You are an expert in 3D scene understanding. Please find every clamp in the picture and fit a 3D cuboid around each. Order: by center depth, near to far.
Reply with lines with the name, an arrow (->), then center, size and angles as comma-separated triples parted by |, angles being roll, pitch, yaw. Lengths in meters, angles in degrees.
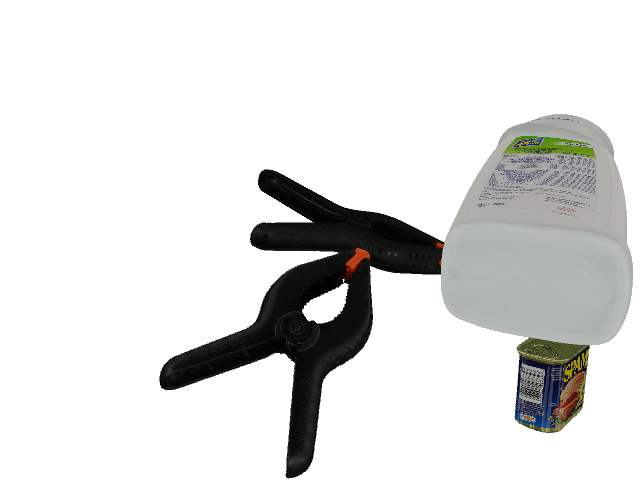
clamp -> -0.028, 0.068, 0.742 | 0.120, 0.171, 0.039 | 27, -31, 8
clamp -> 0.027, -0.005, 1.042 | 0.210, 0.036, 0.164 | 19, 23, -1

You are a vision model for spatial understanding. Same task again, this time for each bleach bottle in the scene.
bleach bottle -> 0.147, -0.026, 0.658 | 0.103, 0.068, 0.250 | 8, 26, 17

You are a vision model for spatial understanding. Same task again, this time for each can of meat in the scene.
can of meat -> 0.248, 0.148, 1.140 | 0.058, 0.084, 0.101 | 12, 18, 32
